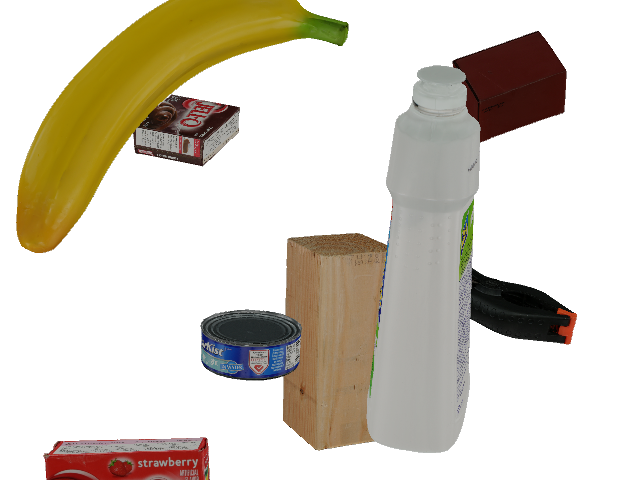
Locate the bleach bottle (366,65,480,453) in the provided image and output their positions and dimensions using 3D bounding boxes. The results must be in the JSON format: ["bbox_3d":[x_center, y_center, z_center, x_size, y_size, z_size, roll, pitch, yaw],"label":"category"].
[{"bbox_3d":[0.069,0.009,0.676,0.068,0.251,0.102,7,31,9],"label":"bleach bottle"}]

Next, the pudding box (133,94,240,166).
[{"bbox_3d":[-0.155,-0.130,1.246,0.090,0.039,0.113,11,31,14],"label":"pudding box"}]

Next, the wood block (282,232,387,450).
[{"bbox_3d":[0.018,0.103,1.128,0.090,0.206,0.091,-4,14,-26],"label":"wood block"}]

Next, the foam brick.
[{"bbox_3d":[0.153,-0.125,0.867,0.078,0.051,0.053,-19,-35,-6],"label":"foam brick"}]

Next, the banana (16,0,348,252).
[{"bbox_3d":[-0.078,-0.074,0.511,0.070,0.197,0.037,41,-23,25],"label":"banana"}]

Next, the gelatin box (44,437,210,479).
[{"bbox_3d":[-0.106,0.149,0.592,0.089,0.073,0.030,-2,5,1],"label":"gelatin box"}]

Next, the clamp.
[{"bbox_3d":[0.151,0.050,0.978,0.171,0.039,0.120,18,29,15],"label":"clamp"}]

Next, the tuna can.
[{"bbox_3d":[-0.059,0.088,0.904,0.086,0.034,0.086,3,15,-1],"label":"tuna can"}]
